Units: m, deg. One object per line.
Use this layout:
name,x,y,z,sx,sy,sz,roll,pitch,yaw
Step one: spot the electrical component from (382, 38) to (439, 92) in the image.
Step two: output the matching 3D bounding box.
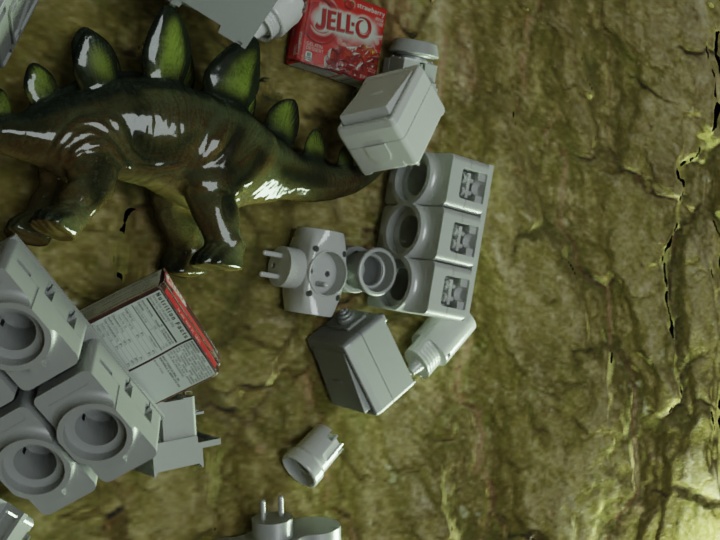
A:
electrical component,0.048,-0.190,1.026,0.066,0.048,0.055,4,99,-37

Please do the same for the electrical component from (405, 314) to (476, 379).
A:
electrical component,0.074,0.073,1.066,0.081,0.043,0.043,-47,119,-24

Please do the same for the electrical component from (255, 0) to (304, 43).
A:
electrical component,-0.081,-0.217,0.926,0.062,0.043,0.043,-48,119,-23

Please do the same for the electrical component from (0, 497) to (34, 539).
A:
electrical component,-0.278,0.184,0.790,0.042,0.081,0.063,-59,152,-17

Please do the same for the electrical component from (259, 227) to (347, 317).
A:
electrical component,-0.055,-0.001,0.962,0.079,0.044,0.077,10,87,-37

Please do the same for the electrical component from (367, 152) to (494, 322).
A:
electrical component,0.063,-0.032,1.020,0.062,0.089,0.150,12,86,-37

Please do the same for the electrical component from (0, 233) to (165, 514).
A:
electrical component,-0.241,0.082,0.785,0.105,0.060,0.186,-29,116,8

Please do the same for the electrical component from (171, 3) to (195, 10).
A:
electrical component,-0.150,-0.246,0.855,0.064,0.042,0.081,21,118,-15

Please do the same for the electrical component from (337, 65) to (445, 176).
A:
electrical component,0.029,-0.141,0.960,0.061,0.062,0.096,56,43,-33

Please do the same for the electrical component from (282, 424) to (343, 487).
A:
electrical component,-0.042,0.170,0.989,0.046,0.040,0.040,-45,118,-32

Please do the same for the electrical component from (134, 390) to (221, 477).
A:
electrical component,-0.162,0.134,0.894,0.081,0.042,0.063,-7,94,-38

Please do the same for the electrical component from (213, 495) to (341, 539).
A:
electrical component,-0.078,0.238,0.959,0.138,0.052,0.073,-5,97,-37

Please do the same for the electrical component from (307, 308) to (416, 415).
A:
electrical component,-0.004,0.081,0.996,0.061,0.062,0.096,-38,115,-29

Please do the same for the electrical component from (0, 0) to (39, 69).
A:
electrical component,-0.253,-0.211,0.750,0.056,0.109,0.108,25,77,-11

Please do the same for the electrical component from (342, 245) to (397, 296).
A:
electrical component,0.000,0.000,0.997,0.045,0.055,0.045,-3,96,-37
